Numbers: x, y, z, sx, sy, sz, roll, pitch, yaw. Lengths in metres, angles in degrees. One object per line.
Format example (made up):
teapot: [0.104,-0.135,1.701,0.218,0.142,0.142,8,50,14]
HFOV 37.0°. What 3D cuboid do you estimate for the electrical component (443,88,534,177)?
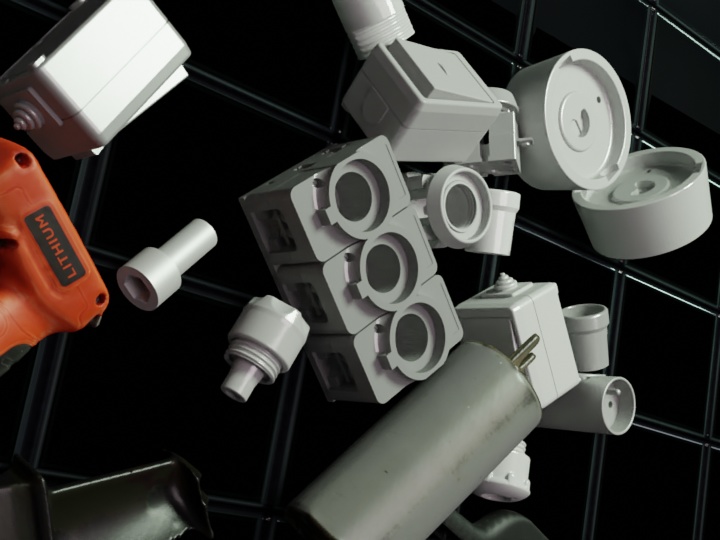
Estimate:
electrical component: [0.093,-0.100,0.788,0.048,0.066,0.055,42,46,-71]

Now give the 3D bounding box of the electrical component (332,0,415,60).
electrical component: [0.006,-0.178,0.722,0.043,0.043,0.081,-39,113,-36]

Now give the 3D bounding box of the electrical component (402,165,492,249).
electrical component: [0.054,-0.042,0.748,0.078,0.057,0.058,-1,89,-41]

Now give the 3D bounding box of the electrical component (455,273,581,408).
electrical component: [0.111,0.051,0.790,0.061,0.062,0.096,-26,104,-39]

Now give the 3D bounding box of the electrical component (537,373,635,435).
electrical component: [0.180,0.103,0.838,0.079,0.077,0.044,6,84,-42]

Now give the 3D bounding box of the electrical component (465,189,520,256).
electrical component: [0.097,-0.035,0.798,0.040,0.040,0.046,7,89,-41]

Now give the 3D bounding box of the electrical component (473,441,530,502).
electrical component: [0.104,0.137,0.792,0.048,0.048,0.062,28,62,-37]

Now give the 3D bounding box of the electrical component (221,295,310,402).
electrical component: [-0.062,0.050,0.650,0.043,0.043,0.062,45,61,-30]

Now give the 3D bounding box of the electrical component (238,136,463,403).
electrical component: [0.000,0.000,0.695,0.089,0.062,0.150,-35,110,-37]

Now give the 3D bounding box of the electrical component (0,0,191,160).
electrical component: [-0.145,-0.099,0.572,0.061,0.062,0.096,52,57,-27]

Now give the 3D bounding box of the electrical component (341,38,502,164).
electrical component: [0.049,-0.114,0.729,0.096,0.061,0.061,-4,51,-42]

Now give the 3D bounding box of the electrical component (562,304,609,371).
electrical component: [0.182,0.054,0.868,0.040,0.040,0.046,-20,106,-40]

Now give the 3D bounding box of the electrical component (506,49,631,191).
electrical component: [0.155,-0.113,0.839,0.108,0.060,0.108,3,86,-41]

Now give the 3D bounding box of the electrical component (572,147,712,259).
electrical component: [0.233,-0.049,0.877,0.108,0.108,0.060,-40,119,-35]
